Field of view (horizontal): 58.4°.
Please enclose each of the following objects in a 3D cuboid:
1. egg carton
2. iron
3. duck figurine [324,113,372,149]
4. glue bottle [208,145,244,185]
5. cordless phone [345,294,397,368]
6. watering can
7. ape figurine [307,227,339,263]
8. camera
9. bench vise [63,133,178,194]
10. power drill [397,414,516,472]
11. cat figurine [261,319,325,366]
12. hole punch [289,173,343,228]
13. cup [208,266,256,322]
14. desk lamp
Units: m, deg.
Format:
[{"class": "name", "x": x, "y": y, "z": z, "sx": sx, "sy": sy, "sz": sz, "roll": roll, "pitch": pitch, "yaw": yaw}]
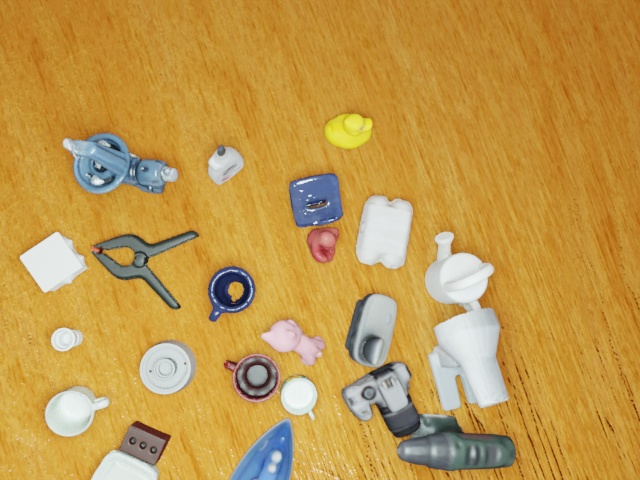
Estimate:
[{"class": "egg carton", "x": 0.135, "y": -0.017, "z": 1.204, "sx": 0.107, "sy": 0.069, "sz": 0.150, "roll": 10, "pitch": 83, "yaw": -3}, {"class": "iron", "x": -0.114, "y": 0.472, "z": 1.088, "sx": 0.118, "sy": 0.141, "sz": 0.258, "roll": 24, "pitch": 82, "yaw": -1}, {"class": "duck figurine", "x": 0.063, "y": -0.240, "z": 1.216, "sx": 0.104, "sy": 0.086, "sz": 0.077, "roll": -3, "pitch": 83, "yaw": -5}, {"class": "glue bottle", "x": -0.192, "y": -0.159, "z": 1.140, "sx": 0.078, "sy": 0.173, "sz": 0.037, "roll": -43, "pitch": 88, "yaw": -8}, {"class": "cordless phone", "x": 0.113, "y": 0.178, "z": 1.120, "sx": 0.094, "sy": 0.185, "sz": 0.148, "roll": 12, "pitch": 82, "yaw": -3}, {"class": "watering can", "x": 0.277, "y": 0.071, "z": 1.143, "sx": 0.173, "sy": 0.194, "sz": 0.101, "roll": 43, "pitch": 82, "yaw": 1}, {"class": "ape figurine", "x": 0.011, "y": 0.004, "z": 1.179, "sx": 0.078, "sy": 0.092, "sz": 0.076, "roll": -45, "pitch": 88, "yaw": -8}, {"class": "camera", "x": 0.134, "y": 0.331, "z": 1.147, "sx": 0.143, "sy": 0.100, "sz": 0.137, "roll": -26, "pitch": 86, "yaw": -7}, {"class": "bench vise", "x": -0.387, "y": -0.158, "z": 1.100, "sx": 0.207, "sy": 0.219, "sz": 0.121, "roll": -10, "pitch": 84, "yaw": -6}, {"class": "power drill", "x": 0.241, "y": 0.390, "z": 1.095, "sx": 0.229, "sy": 0.208, "sz": 0.076, "roll": 4, "pitch": 83, "yaw": -4}, {"class": "cat figurine", "x": -0.051, "y": 0.201, "z": 1.138, "sx": 0.128, "sy": 0.117, "sz": 0.067, "roll": 29, "pitch": 82, "yaw": -1}, {"class": "hole punch", "x": -0.006, "y": -0.081, "z": 1.188, "sx": 0.108, "sy": 0.091, "sz": 0.101, "roll": -12, "pitch": 84, "yaw": -6}, {"class": "cup", "x": -0.181, "y": 0.113, "z": 1.149, "sx": 0.091, "sy": 0.095, "sz": 0.118, "roll": 32, "pitch": 82, "yaw": 0}, {"class": "desk lamp", "x": 0.291, "y": 0.237, "z": 1.114, "sx": 0.118, "sy": 0.213, "sz": 0.203, "roll": -14, "pitch": 85, "yaw": -6}]
